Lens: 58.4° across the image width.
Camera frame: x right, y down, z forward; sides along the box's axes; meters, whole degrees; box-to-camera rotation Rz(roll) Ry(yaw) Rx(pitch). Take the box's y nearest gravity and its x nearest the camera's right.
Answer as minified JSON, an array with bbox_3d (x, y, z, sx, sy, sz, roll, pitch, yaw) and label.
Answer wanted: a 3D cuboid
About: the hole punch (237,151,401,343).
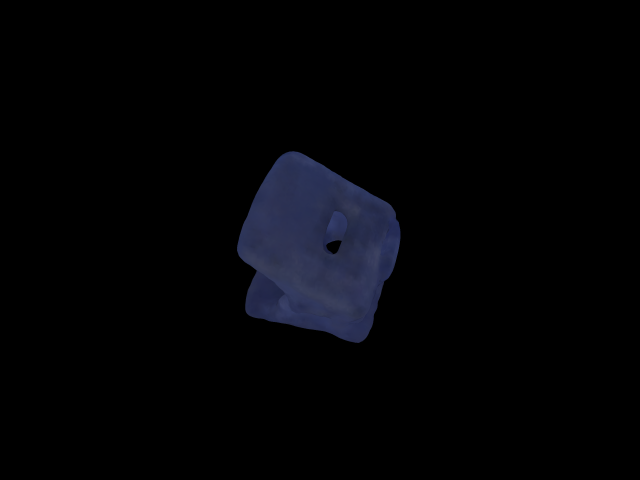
[{"bbox_3d":[0.004,0.001,0.400,0.101,0.091,0.109,12,50,10],"label":"hole punch"}]
